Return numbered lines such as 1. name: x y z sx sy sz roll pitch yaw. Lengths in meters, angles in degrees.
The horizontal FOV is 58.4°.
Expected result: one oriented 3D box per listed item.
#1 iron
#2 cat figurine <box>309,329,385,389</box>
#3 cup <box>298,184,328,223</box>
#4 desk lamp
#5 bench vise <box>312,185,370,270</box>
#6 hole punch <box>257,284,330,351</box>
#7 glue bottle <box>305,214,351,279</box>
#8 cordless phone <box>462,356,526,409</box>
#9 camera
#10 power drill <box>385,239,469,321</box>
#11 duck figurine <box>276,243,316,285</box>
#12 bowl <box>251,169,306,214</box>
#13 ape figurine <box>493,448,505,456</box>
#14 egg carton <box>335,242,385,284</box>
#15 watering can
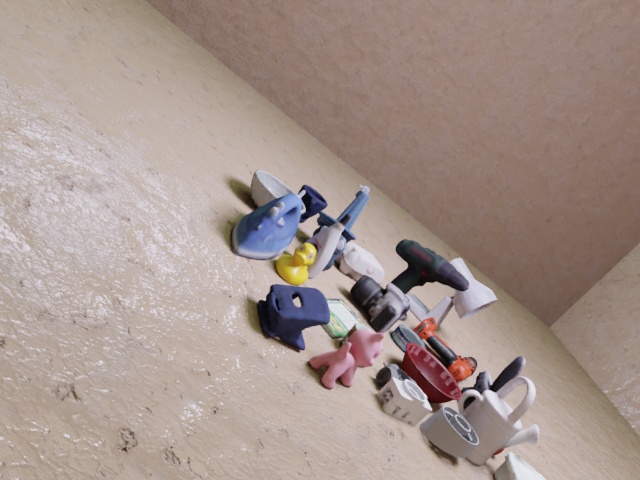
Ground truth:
1. iron: -0.100 -0.045 1.245 0.118 0.141 0.258 41 15 1
2. cat figurine: 0.060 0.197 1.004 0.067 0.117 0.128 49 16 27
3. cup: -0.040 -0.092 1.624 0.092 0.095 0.117 38 15 -10
4. desk lamp: 0.386 0.172 1.704 0.202 0.213 0.118 48 16 24
5. bench vise: 0.066 -0.032 1.473 0.122 0.219 0.207 32 17 -31
6. hole punch: -0.046 0.123 1.001 0.101 0.091 0.108 33 17 -28
7. glue bottle: 0.012 0.005 1.323 0.037 0.173 0.078 22 24 -52
8. cordless phone: 0.429 0.345 1.373 0.094 0.185 0.148 43 15 8
9. camera: 0.151 0.144 1.416 0.136 0.100 0.143 44 15 12
10. power drill: 0.266 0.117 1.571 0.229 0.208 0.076 49 17 28
11. duck figurine: -0.042 0.044 1.247 0.077 0.086 0.105 42 15 4
12. bowl: -0.122 -0.103 1.488 0.168 0.074 0.167 38 15 -12
13. ape figurine: 0.383 0.414 1.241 0.078 0.092 0.076 20 26 -54
14. egg carton: 0.110 0.069 1.588 0.151 0.069 0.107 31 18 -35
15. watering can: 0.363 0.356 1.157 0.173 0.194 0.100 32 17 -30
